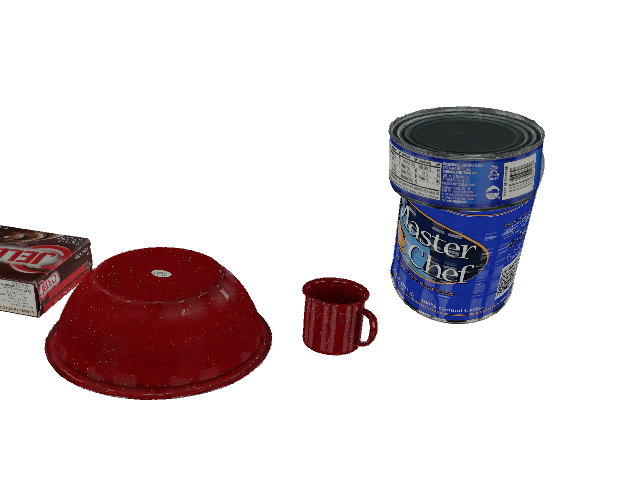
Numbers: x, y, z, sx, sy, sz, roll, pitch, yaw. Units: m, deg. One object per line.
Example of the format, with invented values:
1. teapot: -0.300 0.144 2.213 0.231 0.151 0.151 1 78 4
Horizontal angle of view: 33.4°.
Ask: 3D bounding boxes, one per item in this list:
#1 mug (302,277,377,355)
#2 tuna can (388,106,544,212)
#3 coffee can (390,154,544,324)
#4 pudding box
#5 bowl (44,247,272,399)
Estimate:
1. mug: 0.028 0.109 1.472 0.117 0.081 0.093 17 24 30
2. tuna can: 0.081 -0.047 0.597 0.086 0.034 0.086 -1 24 0
3. coffee can: 0.111 -0.017 0.834 0.103 0.103 0.140 0 -42 -2
4. pudding box: -0.264 0.023 0.904 0.114 0.039 0.090 6 24 17
5. bowl: -0.114 0.048 0.757 0.162 0.055 0.162 2 24 -1
